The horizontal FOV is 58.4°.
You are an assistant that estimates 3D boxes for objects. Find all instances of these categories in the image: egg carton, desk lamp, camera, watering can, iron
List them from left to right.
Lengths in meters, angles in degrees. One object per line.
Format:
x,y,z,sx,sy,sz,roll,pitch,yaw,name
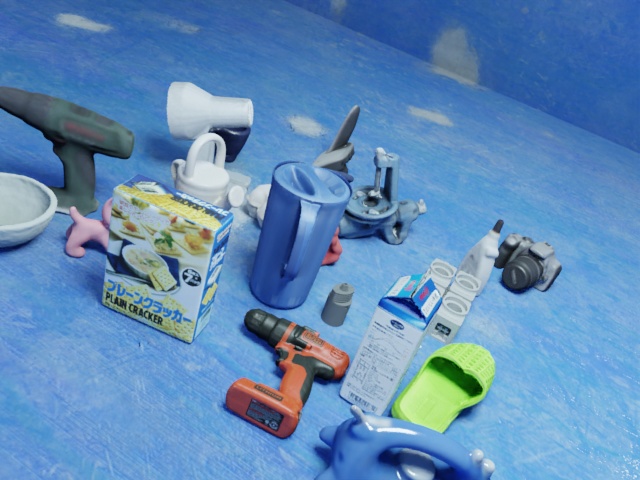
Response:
-0.217,-0.110,1.092,0.172,0.194,0.101,22,32,5,watering can
-0.233,-0.219,1.232,0.203,0.213,0.118,15,32,-6,desk lamp
-0.078,-0.071,1.225,0.151,0.069,0.107,-10,42,-38,egg carton
0.128,0.286,0.720,0.258,0.141,0.118,17,32,-4,iron
0.460,0.050,1.299,0.142,0.101,0.137,39,37,29,camera

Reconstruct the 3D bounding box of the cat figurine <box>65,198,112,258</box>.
-0.361,-0.035,0.972,0.128,0.118,0.067,0,37,-29,cat figurine

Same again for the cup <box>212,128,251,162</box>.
-0.228,-0.235,1.371,0.091,0.095,0.118,38,36,27,cup

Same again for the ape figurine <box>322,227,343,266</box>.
0.010,0.004,1.136,0.078,0.092,0.076,20,32,2,ape figurine

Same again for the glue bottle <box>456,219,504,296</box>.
0.342,0.031,1.196,0.037,0.173,0.078,7,34,-19,glue bottle

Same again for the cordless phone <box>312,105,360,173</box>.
0.047,-0.247,1.451,0.094,0.185,0.147,20,32,2,cordless phone

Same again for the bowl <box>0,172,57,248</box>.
-0.520,-0.038,0.933,0.167,0.075,0.167,14,32,-9,bowl

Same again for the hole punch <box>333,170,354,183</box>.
0.016,-0.144,1.367,0.109,0.091,0.101,9,33,-16,hole punch

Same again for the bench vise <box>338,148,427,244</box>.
0.141,-0.101,1.246,0.208,0.220,0.121,-11,43,-39,bench vise

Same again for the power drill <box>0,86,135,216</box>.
-0.453,-0.152,1.015,0.230,0.208,0.075,8,33,-18,power drill
